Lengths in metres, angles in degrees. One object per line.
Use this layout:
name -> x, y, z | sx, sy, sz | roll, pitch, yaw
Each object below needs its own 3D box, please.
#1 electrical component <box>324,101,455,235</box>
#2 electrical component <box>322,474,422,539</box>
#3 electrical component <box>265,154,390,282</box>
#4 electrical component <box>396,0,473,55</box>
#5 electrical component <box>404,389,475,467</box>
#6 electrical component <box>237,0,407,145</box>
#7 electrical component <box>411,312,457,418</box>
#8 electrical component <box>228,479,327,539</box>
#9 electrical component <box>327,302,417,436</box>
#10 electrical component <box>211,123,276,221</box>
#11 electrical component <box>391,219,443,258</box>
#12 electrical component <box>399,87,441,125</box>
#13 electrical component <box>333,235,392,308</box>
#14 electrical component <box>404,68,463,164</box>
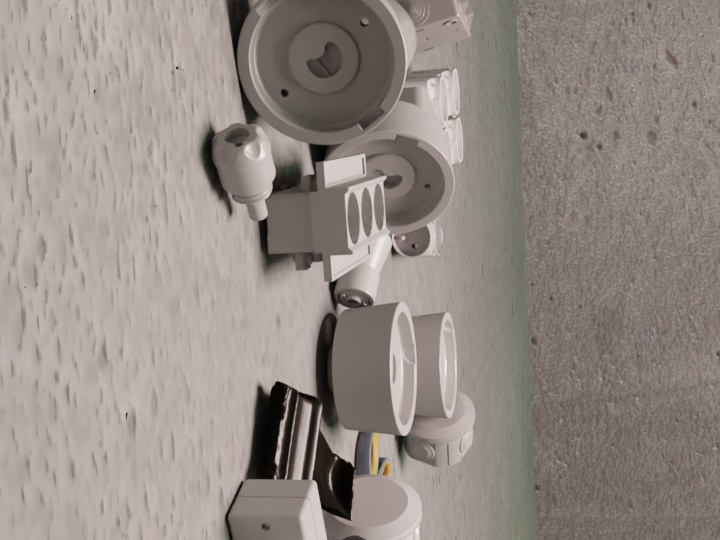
electrical component -> 0.023, -0.088, 0.878 | 0.060, 0.108, 0.108 | -87, 167, -45
electrical component -> 0.008, 0.197, 0.824 | 0.080, 0.080, 0.051 | -66, 156, -61
electrical component -> -0.023, -0.040, 0.765 | 0.121, 0.063, 0.078 | -33, 120, -74
electrical component -> 0.060, -0.251, 1.072 | 0.100, 0.100, 0.048 | 10, 66, -76
electrical component -> 0.082, 0.165, 1.139 | 0.080, 0.080, 0.051 | -74, 163, -52
electrical component -> -0.021, -0.142, 0.703 | 0.060, 0.108, 0.108 | -76, 160, -67
electrical component -> 0.062, 0.097, 1.101 | 0.108, 0.060, 0.108 | -2, 90, -76
electrical component -> -0.051, 0.182, 0.647 | 0.075, 0.047, 0.083 | -66, 151, -61
electrical component -> 0.007, 0.080, 0.875 | 0.108, 0.060, 0.108 | -2, 90, -77
electrical component -> -0.067, -0.056, 0.645 | 0.035, 0.035, 0.061 | -78, 163, -45
electrical component -> 0.062, -0.053, 1.161 | 0.077, 0.044, 0.079 | -11, 99, -76
electrical component -> 0.033, -0.114, 0.979 | 0.113, 0.078, 0.057 | 49, 38, -69
electrical component -> 0.000, 0.000, 0.904 | 0.044, 0.044, 0.065 | 69, 28, -54
electrical component -> 0.072, -0.162, 1.184 | 0.186, 0.060, 0.105 | -49, 136, -71
